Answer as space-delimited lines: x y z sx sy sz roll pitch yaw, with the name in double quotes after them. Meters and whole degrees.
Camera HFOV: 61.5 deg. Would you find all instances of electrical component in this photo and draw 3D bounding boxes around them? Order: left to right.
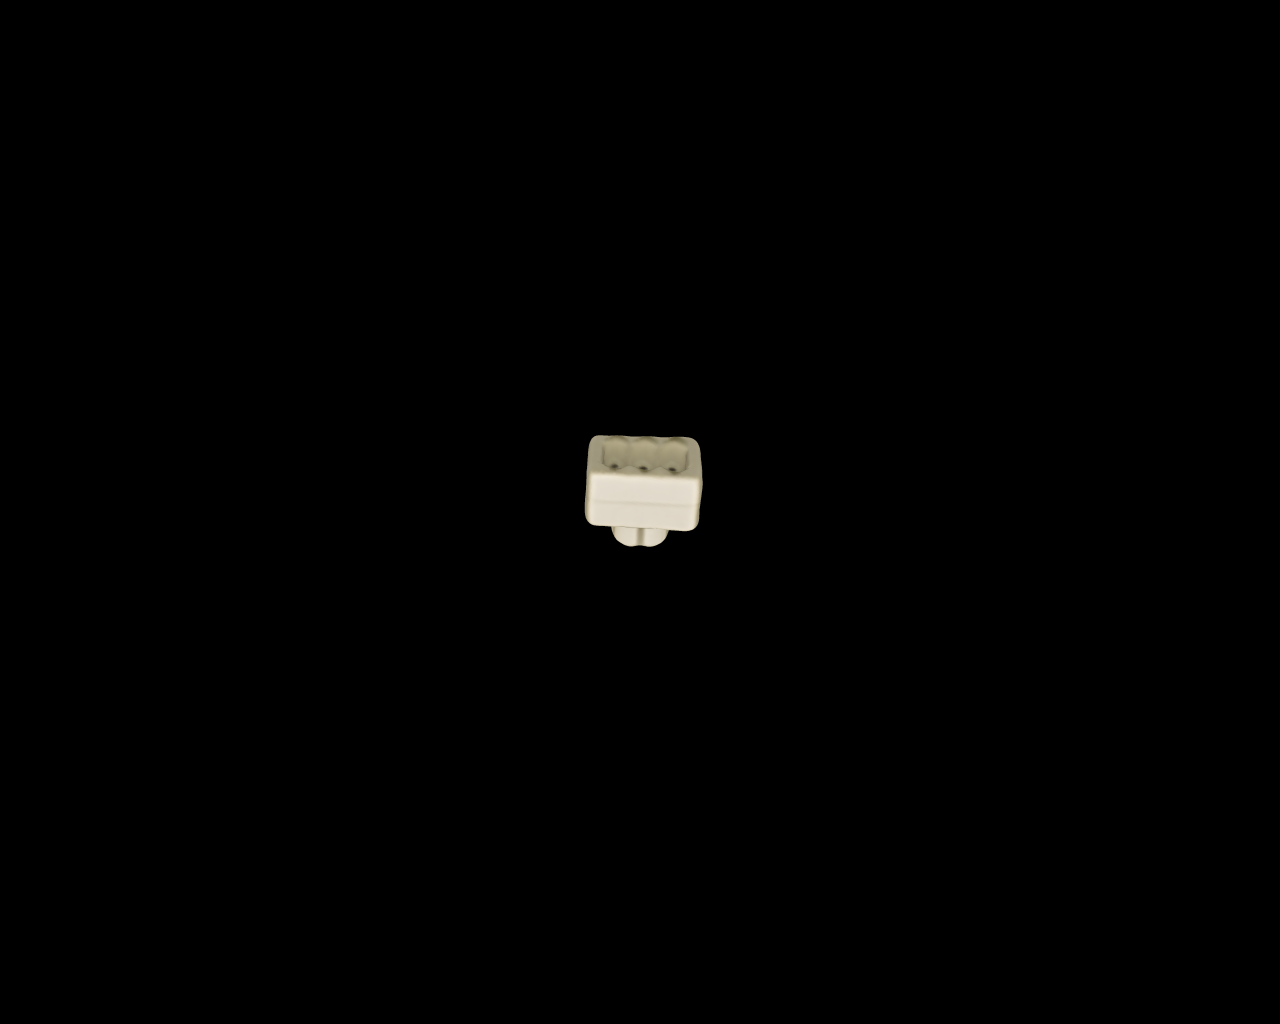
0.001 -0.003 0.650 0.066 0.076 0.047 3 35 -2 "electrical component"
